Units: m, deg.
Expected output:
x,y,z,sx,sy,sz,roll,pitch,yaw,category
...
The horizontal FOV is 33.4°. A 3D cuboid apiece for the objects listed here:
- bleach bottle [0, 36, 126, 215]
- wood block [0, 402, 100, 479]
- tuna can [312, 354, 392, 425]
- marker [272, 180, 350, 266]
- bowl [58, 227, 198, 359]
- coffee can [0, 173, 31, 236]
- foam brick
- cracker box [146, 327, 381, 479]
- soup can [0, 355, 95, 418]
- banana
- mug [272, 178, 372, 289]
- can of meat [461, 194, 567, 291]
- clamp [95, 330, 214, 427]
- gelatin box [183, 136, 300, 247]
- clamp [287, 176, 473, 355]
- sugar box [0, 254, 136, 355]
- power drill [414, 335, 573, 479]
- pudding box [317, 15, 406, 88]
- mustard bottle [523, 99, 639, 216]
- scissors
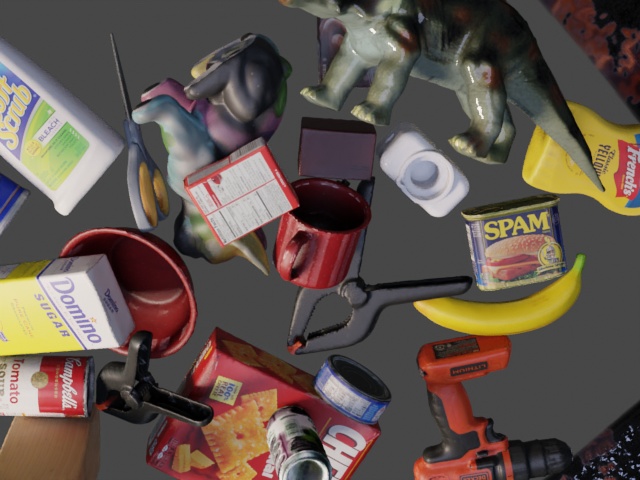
x,y,z,sx,sy,sz,roll,pitch,yaw,category
-0.320,-0.142,1.065,0.250,0.068,0.103,40,103,-12,bleach bottle
-0.291,0.258,1.128,0.090,0.206,0.090,2,109,-5,wood block
0.036,0.164,1.177,0.086,0.086,0.034,30,103,-13,tuna can
-0.008,-0.017,1.147,0.020,0.020,0.121,35,104,-14,marker
-0.193,0.045,1.122,0.162,0.055,0.162,10,124,15,bowl
-0.379,-0.046,1.071,0.140,0.103,0.103,35,104,-14,coffee can
0.016,-0.094,1.104,0.078,0.051,0.053,4,110,-5,foam brick
-0.064,0.220,1.198,0.213,0.072,0.164,29,105,-13,cracker box
-0.301,0.159,1.165,0.102,0.068,0.068,2,109,-5,soup can
0.206,0.072,1.184,0.198,0.037,0.069,-14,80,-1,banana
-0.007,0.001,1.079,0.093,0.117,0.082,26,127,13,mug
0.209,0.002,1.138,0.102,0.057,0.084,-11,99,0,can of meat
-0.183,0.166,1.138,0.120,0.039,0.172,52,143,-1,clamp
-0.075,-0.046,1.022,0.089,0.030,0.073,-28,117,4,gelatin box
0.036,0.043,1.160,0.210,0.036,0.164,-36,97,13,clamp
-0.289,0.070,1.112,0.176,0.048,0.093,-6,117,26,sugar box
0.190,0.200,1.213,0.184,0.057,0.187,-10,109,0,power drill
0.042,-0.210,1.072,0.090,0.039,0.113,-1,110,-4,pudding box
0.317,-0.078,1.123,0.191,0.058,0.096,16,100,-9,mustard bottle
-0.185,-0.104,1.099,0.016,0.096,0.202,-11,79,10,scissors
